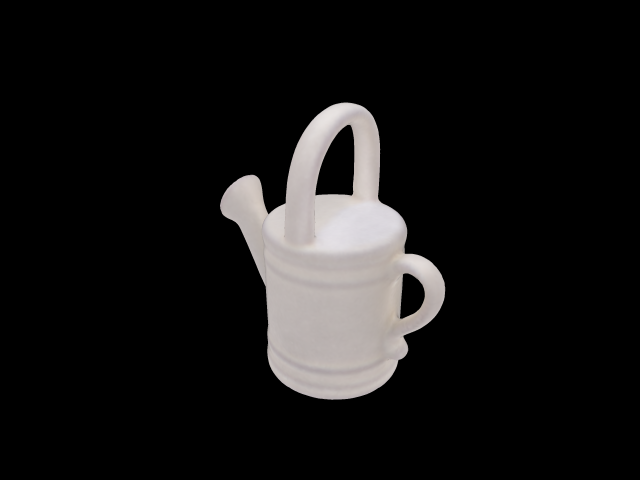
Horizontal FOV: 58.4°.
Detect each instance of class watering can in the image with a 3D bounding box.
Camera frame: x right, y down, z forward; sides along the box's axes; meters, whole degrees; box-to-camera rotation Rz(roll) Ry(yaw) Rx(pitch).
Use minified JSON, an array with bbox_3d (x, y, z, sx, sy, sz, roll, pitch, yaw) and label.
[{"bbox_3d":[0.002,0.002,0.398,0.172,0.194,0.101,7,28,13],"label":"watering can"}]
